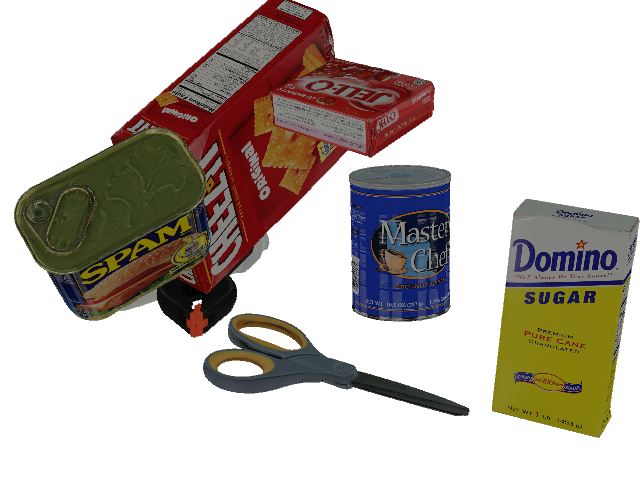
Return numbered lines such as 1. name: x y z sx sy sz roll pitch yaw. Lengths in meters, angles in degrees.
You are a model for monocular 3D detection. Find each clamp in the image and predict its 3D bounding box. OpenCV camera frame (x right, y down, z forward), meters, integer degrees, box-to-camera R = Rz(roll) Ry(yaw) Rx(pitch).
1. clamp: -0.116 0.038 1.086 0.120 0.039 0.171 -11 34 -10

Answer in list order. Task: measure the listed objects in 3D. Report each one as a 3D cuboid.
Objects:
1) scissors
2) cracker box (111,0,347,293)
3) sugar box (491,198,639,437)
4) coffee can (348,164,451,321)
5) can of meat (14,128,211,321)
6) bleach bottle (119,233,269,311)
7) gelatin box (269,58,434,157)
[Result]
1. scissors: -0.002 0.104 0.775 0.202 0.016 0.096 24 37 35
2. cracker box: -0.067 -0.084 0.931 0.072 0.164 0.213 26 57 28
3. sugar box: 0.193 0.062 0.850 0.093 0.176 0.048 10 23 23
4. coffee can: 0.081 0.001 1.087 0.103 0.140 0.103 -2 14 0
5. can of meat: -0.113 -0.006 0.611 0.102 0.057 0.084 -30 -20 -13
6. bleach bottle: -0.170 0.021 1.330 0.103 0.068 0.250 25 28 38
7. gelatin box: 0.022 -0.094 0.734 0.089 0.030 0.073 21 39 35
